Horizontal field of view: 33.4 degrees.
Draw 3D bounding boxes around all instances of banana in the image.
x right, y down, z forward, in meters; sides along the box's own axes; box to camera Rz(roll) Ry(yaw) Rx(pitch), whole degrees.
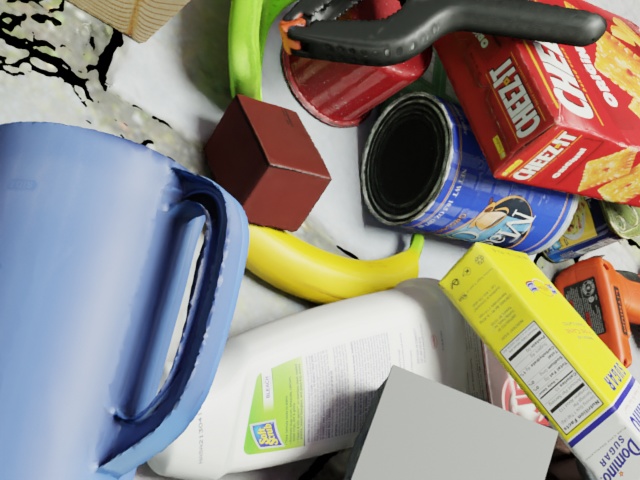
[{"bbox_3d":[0.003,0.016,0.760,0.197,0.037,0.069,11,46,-37],"label":"banana"}]

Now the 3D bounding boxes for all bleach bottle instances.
[{"bbox_3d":[-0.020,0.089,0.678,0.250,0.068,0.102,-7,95,-34],"label":"bleach bottle"}]

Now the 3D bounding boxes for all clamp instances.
[{"bbox_3d":[0.072,-0.179,0.736,0.210,0.036,0.164,-13,60,1],"label":"clamp"}]

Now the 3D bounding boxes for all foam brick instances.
[{"bbox_3d":[-0.036,-0.051,0.722,0.052,0.051,0.078,12,36,-35],"label":"foam brick"}]

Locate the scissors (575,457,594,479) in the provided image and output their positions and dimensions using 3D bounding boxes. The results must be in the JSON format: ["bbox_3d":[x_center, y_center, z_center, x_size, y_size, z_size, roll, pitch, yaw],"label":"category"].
[{"bbox_3d":[0.242,0.135,0.799,0.096,0.016,0.201,44,50,-16],"label":"scissors"}]

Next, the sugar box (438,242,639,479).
[{"bbox_3d":[0.157,0.081,0.681,0.176,0.048,0.093,50,20,25],"label":"sugar box"}]

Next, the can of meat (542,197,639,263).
[{"bbox_3d":[0.225,-0.038,0.925,0.057,0.084,0.102,-9,78,-41],"label":"can of meat"}]

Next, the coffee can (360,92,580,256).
[{"bbox_3d":[0.117,-0.049,0.830,0.140,0.103,0.103,12,65,-35],"label":"coffee can"}]

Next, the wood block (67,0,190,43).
[{"bbox_3d":[-0.113,-0.255,0.740,0.090,0.091,0.206,28,56,-27],"label":"wood block"}]

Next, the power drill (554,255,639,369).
[{"bbox_3d":[0.296,0.090,0.950,0.187,0.057,0.184,8,64,-40],"label":"power drill"}]

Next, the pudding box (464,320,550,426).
[{"bbox_3d":[0.150,0.094,0.840,0.089,0.039,0.113,7,68,-37],"label":"pudding box"}]

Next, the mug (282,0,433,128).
[{"bbox_3d":[0.038,-0.150,0.823,0.093,0.082,0.117,53,48,-8],"label":"mug"}]

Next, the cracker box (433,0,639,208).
[{"bbox_3d":[0.193,-0.115,0.812,0.213,0.072,0.164,8,51,-41],"label":"cracker box"}]

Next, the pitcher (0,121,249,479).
[{"bbox_3d":[-0.134,0.070,0.547,0.145,0.149,0.243,15,69,-15],"label":"pitcher"}]
